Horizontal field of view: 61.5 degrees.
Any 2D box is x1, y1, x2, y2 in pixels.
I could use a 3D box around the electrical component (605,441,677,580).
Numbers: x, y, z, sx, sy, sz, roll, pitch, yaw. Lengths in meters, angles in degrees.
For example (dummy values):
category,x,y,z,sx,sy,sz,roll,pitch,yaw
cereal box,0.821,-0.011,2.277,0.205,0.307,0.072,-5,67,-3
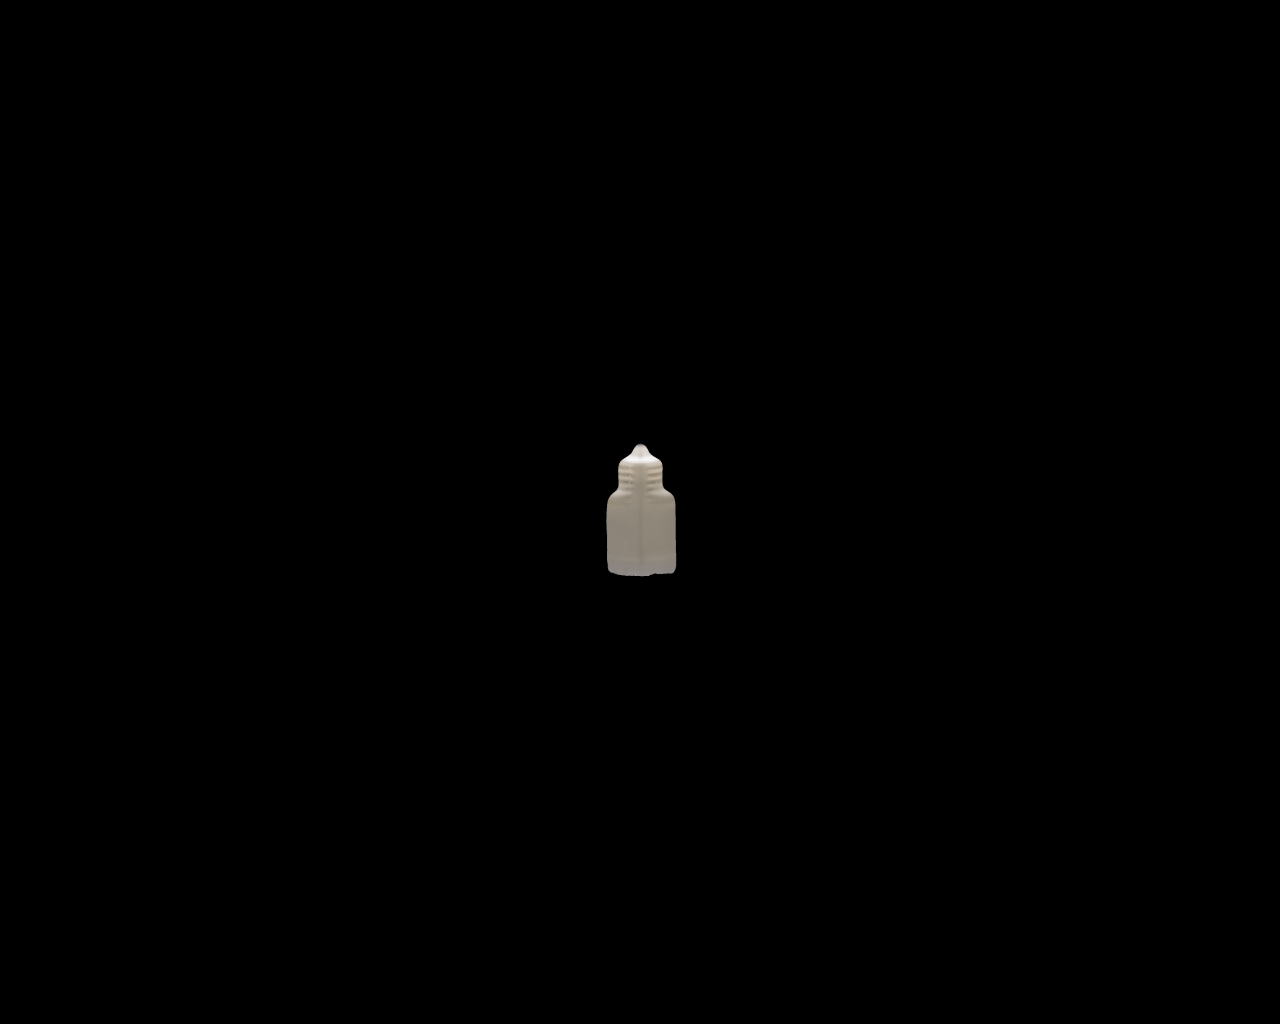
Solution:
category,x,y,z,sx,sy,sz,roll,pitch,yaw
electrical component,0.001,-0.003,0.650,0.043,0.080,0.043,0,8,0
